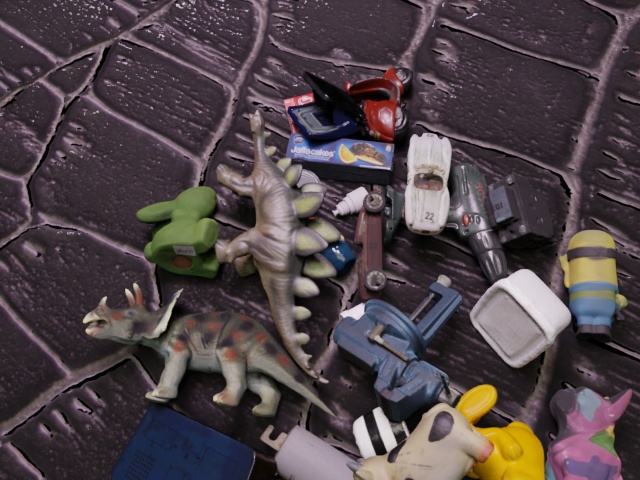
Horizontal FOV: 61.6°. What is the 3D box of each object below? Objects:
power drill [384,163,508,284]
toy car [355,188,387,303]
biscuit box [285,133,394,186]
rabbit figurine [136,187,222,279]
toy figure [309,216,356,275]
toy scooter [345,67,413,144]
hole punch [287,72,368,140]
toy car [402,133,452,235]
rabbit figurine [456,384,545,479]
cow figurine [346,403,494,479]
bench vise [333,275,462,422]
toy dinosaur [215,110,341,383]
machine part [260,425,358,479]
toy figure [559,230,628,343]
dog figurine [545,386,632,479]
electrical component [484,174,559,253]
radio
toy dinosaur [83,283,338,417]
[{"bbox_3d":[0.215,-0.028,0.945,0.207,0.086,0.232,-3,65,8],"label":"power drill"},{"bbox_3d":[0.086,0.010,0.926,0.053,0.089,0.202,-1,73,3],"label":"toy car"},{"bbox_3d":[0.038,-0.153,1.023,0.203,0.062,0.059,7,67,8],"label":"biscuit box"},{"bbox_3d":[-0.243,-0.023,0.983,0.159,0.121,0.170,-4,49,11],"label":"rabbit figurine"},{"bbox_3d":[-0.003,-0.002,0.964,0.064,0.057,0.155,-42,69,-8],"label":"toy figure"},{"bbox_3d":[0.111,-0.267,1.058,0.135,0.075,0.184,5,64,6],"label":"toy scooter"},{"bbox_3d":[0.011,-0.242,1.013,0.092,0.115,0.142,-59,43,24],"label":"hole punch"},{"bbox_3d":[0.183,-0.101,0.914,0.074,0.056,0.202,7,63,4],"label":"toy car"},{"bbox_3d":[0.228,0.293,0.778,0.173,0.121,0.162,15,59,4],"label":"rabbit figurine"},{"bbox_3d":[0.123,0.302,0.714,0.127,0.085,0.195,42,94,27],"label":"cow figurine"},{"bbox_3d":[0.148,0.147,0.827,0.224,0.128,0.240,19,53,45],"label":"bench vise"},{"bbox_3d":[-0.071,0.005,0.909,0.199,0.105,0.471,-8,84,20],"label":"toy dinosaur"},{"bbox_3d":[0.016,0.353,0.800,0.243,0.079,0.079,28,72,14],"label":"machine part"},{"bbox_3d":[0.449,0.071,0.877,0.082,0.089,0.180,11,66,1],"label":"toy figure"},{"bbox_3d":[0.401,0.321,0.768,0.192,0.108,0.219,34,71,18],"label":"dog figurine"},{"bbox_3d":[0.339,-0.045,0.914,0.058,0.134,0.115,-32,58,41],"label":"electrical component"},{"bbox_3d":[-0.185,0.339,0.792,0.230,0.073,0.131,12,66,29],"label":"radio"},{"bbox_3d":[-0.165,0.176,0.877,0.405,0.131,0.192,7,68,1],"label":"toy dinosaur"}]
